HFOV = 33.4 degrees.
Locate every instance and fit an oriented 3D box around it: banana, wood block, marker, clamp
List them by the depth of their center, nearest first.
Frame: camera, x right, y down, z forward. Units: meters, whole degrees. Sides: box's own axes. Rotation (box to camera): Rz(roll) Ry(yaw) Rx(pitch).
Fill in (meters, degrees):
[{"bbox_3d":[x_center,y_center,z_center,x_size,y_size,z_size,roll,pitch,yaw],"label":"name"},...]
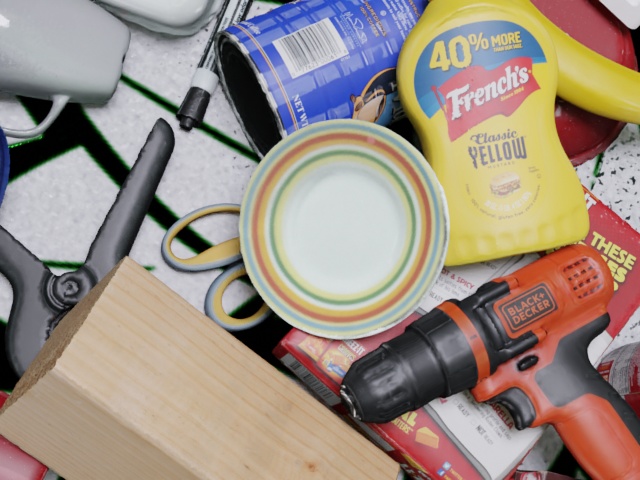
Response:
[{"bbox_3d":[-0.066,0.117,0.609,0.206,0.091,0.090,39,43,-13],"label":"wood block"},{"bbox_3d":[-0.148,0.025,0.679,0.164,0.036,0.210,-19,82,-6],"label":"clamp"},{"bbox_3d":[0.157,-0.133,0.706,0.198,0.037,0.069,44,76,2],"label":"banana"},{"bbox_3d":[-0.071,-0.130,0.737,0.020,0.020,0.121,22,75,-4],"label":"marker"}]

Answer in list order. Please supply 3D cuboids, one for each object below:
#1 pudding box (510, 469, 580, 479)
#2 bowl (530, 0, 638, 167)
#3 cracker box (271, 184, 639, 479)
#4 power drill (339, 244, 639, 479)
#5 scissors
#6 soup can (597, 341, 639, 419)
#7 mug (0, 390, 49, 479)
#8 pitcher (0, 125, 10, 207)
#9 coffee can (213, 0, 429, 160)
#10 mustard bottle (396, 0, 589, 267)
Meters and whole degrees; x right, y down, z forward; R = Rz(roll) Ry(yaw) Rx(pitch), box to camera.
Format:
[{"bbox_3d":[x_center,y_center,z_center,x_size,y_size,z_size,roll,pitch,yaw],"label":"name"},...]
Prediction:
[{"bbox_3d":[0.165,0.199,0.674,0.113,0.039,0.090,19,75,-29],"label":"pudding box"},{"bbox_3d":[0.160,-0.133,0.756,0.162,0.055,0.162,2,78,-8],"label":"bowl"},{"bbox_3d":[0.097,0.046,0.699,0.164,0.072,0.213,41,74,0],"label":"cracker box"},{"bbox_3d":[0.125,0.114,0.619,0.184,0.057,0.188,-26,84,-16],"label":"power drill"},{"bbox_3d":[-0.005,0.001,0.720,0.201,0.016,0.096,-12,81,-11],"label":"scissors"},{"bbox_3d":[0.227,0.095,0.691,0.068,0.102,0.068,2,77,-9],"label":"soup can"},{"bbox_3d":[-0.201,0.131,0.613,0.081,0.117,0.093,27,102,-8],"label":"mug"},{"bbox_3d":[-0.318,-0.048,0.619,0.243,0.145,0.149,25,75,9],"label":"pitcher"},{"bbox_3d":[0.015,-0.116,0.704,0.140,0.103,0.103,-26,83,-14],"label":"coffee can"},{"bbox_3d":[0.097,-0.085,0.640,0.096,0.058,0.191,-11,91,2],"label":"mustard bottle"}]
